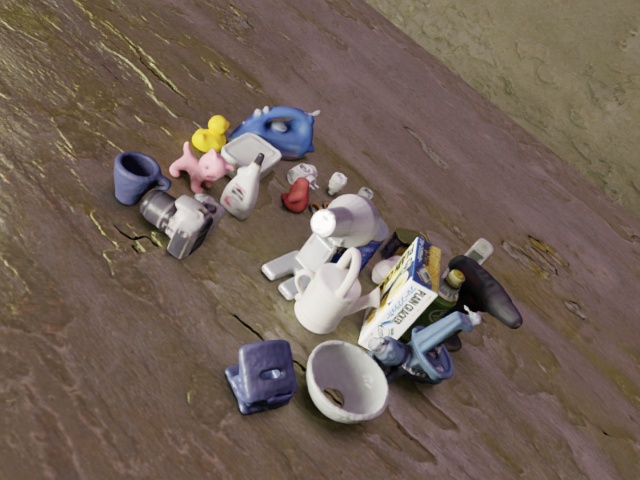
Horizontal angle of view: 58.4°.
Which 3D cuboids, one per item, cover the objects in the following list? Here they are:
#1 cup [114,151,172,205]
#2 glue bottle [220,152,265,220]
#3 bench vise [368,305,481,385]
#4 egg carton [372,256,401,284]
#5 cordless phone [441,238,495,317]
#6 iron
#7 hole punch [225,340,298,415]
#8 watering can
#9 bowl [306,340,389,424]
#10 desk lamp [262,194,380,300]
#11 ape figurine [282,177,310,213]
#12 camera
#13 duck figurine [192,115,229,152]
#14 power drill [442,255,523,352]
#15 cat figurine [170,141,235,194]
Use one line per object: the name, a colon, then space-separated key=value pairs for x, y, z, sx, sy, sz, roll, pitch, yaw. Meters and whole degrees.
cup: x=-0.368 y=-0.114 z=1.171 sx=0.118 sy=0.095 sz=0.091 roll=25 pitch=36 yaw=-12
glue bottle: x=-0.163 y=-0.128 z=1.281 sx=0.078 sy=0.173 sz=0.037 roll=39 pitch=36 yaw=8
bench vise: x=0.207 y=0.215 z=1.127 sx=0.208 sy=0.219 sz=0.121 roll=0 pitch=47 yaw=-38
egg carton: x=0.198 y=0.106 z=1.378 sx=0.107 sy=0.069 sz=0.150 roll=-16 pitch=58 yaw=-47
cordless phone: x=0.398 y=0.095 z=1.448 sx=0.147 sy=0.185 sz=0.094 roll=38 pitch=36 yaw=6
iron: x=-0.119 y=-0.309 z=1.555 sx=0.259 sy=0.141 sz=0.118 roll=-2 pitch=48 yaw=-39
hole punch: x=-0.091 y=0.234 z=0.984 sx=0.109 sy=0.091 sz=0.101 roll=-2 pitch=48 yaw=-39
watering can: x=0.040 y=0.095 z=1.159 sx=0.173 sy=0.194 sz=0.100 roll=9 pitch=42 yaw=-31
bowl: x=0.039 y=0.273 z=1.054 sx=0.168 sy=0.074 sz=0.167 roll=21 pitch=37 yaw=-17
desk lamp: x=0.011 y=0.004 z=1.227 sx=0.117 sy=0.213 sz=0.204 roll=45 pitch=37 yaw=16
ape figurine: x=-0.055 y=-0.119 z=1.425 sx=0.076 sy=0.092 sz=0.078 roll=39 pitch=36 yaw=9
camera: x=-0.282 y=-0.056 z=1.166 sx=0.137 sy=0.100 sz=0.143 roll=34 pitch=35 yaw=1
duck figurine: x=-0.269 y=-0.274 z=1.445 sx=0.077 sy=0.086 sz=0.105 roll=42 pitch=36 yaw=11
power drill: x=0.340 y=0.158 z=1.308 sx=0.076 sy=0.208 sz=0.229 roll=6 pitch=44 yaw=-33
cat figurine: x=-0.264 y=-0.172 z=1.301 sx=0.128 sy=0.117 sz=0.067 roll=36 pitch=35 yaw=4
